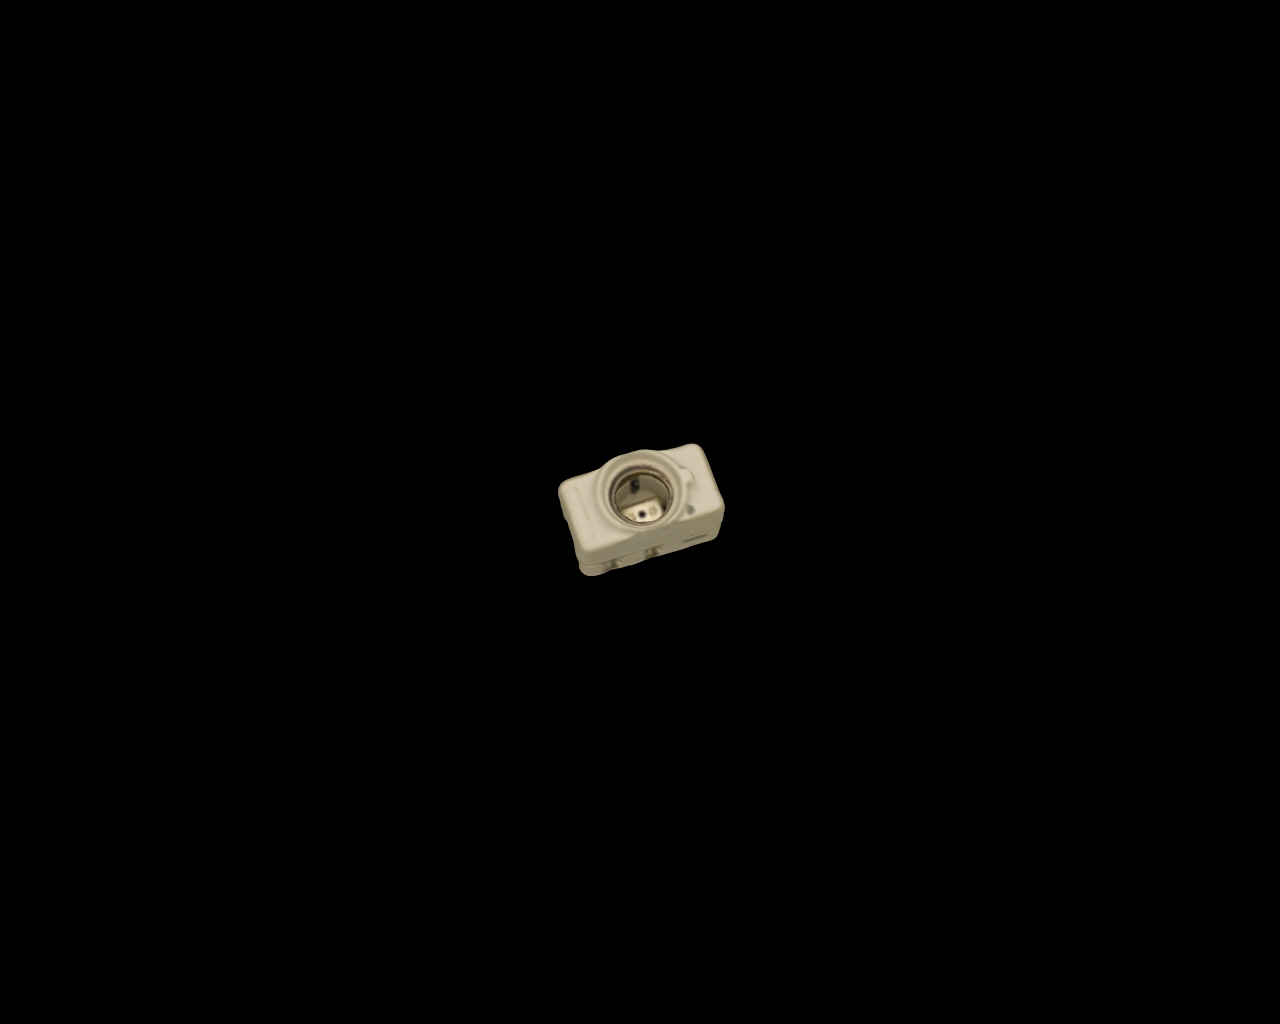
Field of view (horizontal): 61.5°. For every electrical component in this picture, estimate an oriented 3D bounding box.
[{"bbox_3d":[0.001,-0.003,0.650,0.089,0.050,0.055,-17,-22,-7],"label":"electrical component"}]
